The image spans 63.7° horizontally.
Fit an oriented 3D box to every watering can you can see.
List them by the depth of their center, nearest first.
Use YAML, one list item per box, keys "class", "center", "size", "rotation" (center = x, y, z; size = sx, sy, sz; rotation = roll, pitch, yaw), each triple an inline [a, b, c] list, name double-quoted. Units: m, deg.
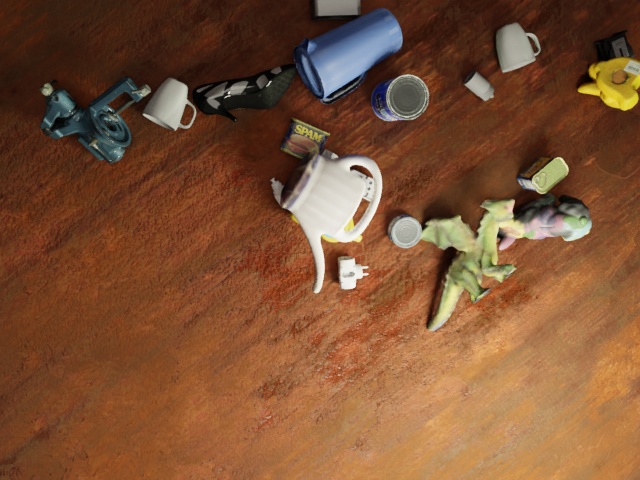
- class: "watering can"
  center: [0.004, -0.062, 1.222]
  size: [0.223, 0.347, 0.104]
  rotation: [30, 1, -12]

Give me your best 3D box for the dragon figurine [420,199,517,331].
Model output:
- class: "dragon figurine"
  center: [0.358, 0.047, 1.347]
  size: [0.404, 0.245, 0.123]
  rotation: [-44, -17, 29]
